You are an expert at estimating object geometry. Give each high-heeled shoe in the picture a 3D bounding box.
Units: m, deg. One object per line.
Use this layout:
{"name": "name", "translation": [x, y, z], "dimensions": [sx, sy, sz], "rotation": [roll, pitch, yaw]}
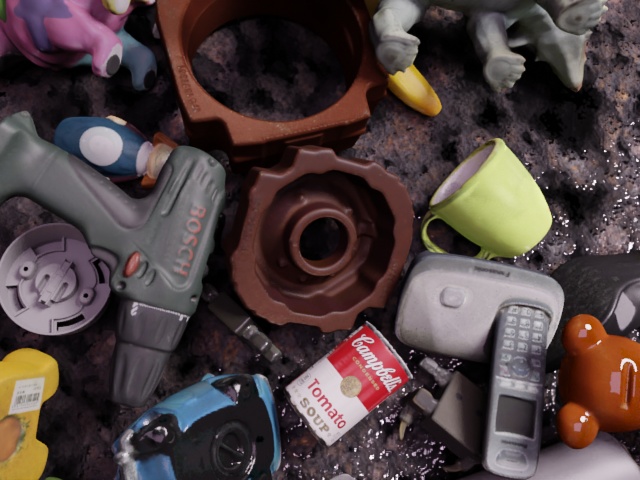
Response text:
{"name": "high-heeled shoe", "translation": [0.316, 0.070, 0.544], "dimensions": [0.145, 0.086, 0.248], "rotation": [39, 99, -27]}

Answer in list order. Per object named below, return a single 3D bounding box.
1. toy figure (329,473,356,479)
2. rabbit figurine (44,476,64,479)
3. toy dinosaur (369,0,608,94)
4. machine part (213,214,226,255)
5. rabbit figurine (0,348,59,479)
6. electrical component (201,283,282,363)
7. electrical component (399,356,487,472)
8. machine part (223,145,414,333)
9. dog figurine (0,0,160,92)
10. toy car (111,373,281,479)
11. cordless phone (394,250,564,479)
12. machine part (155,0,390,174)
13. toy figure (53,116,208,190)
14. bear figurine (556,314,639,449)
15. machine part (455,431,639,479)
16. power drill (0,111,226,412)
{"name": "toy figure", "translation": [-0.006, 0.287, 0.467], "dimensions": [0.180, 0.082, 0.089], "rotation": [-45, 104, -17]}
{"name": "rabbit figurine", "translation": [-0.202, 0.300, 0.432], "dimensions": [0.170, 0.159, 0.121], "rotation": [45, 70, -10]}
{"name": "toy dinosaur", "translation": [0.116, -0.250, 0.503], "dimensions": [0.405, 0.131, 0.192], "rotation": [13, 50, -13]}
{"name": "machine part", "translation": [-0.143, 0.030, 0.528], "dimensions": [0.084, 0.039, 0.139], "rotation": [17, 78, -5]}
{"name": "rabbit figurine", "translation": [-0.340, 0.157, 0.451], "dimensions": [0.173, 0.162, 0.121], "rotation": [7, 92, 16]}
{"name": "electrical component", "translation": [-0.077, 0.078, 0.509], "dimensions": [0.094, 0.063, 0.021], "rotation": [38, 76, 24]}
{"name": "electrical component", "translation": [0.123, 0.171, 0.514], "dimensions": [0.102, 0.045, 0.078], "rotation": [34, 51, 1]}
{"name": "machine part", "translation": [-0.001, -0.002, 0.497], "dimensions": [0.179, 0.056, 0.179], "rotation": [-5, 107, -17]}
{"name": "dog figurine", "translation": [-0.269, -0.240, 0.529], "dimensions": [0.219, 0.108, 0.191], "rotation": [20, 104, 5]}
{"name": "toy car", "translation": [-0.114, 0.181, 0.464], "dimensions": [0.103, 0.161, 0.109], "rotation": [-14, 87, 39]}
{"name": "cordless phone", "translation": [0.137, 0.111, 0.490], "dimensions": [0.147, 0.088, 0.184], "rotation": [11, 72, -1]}
{"name": "machine part", "translation": [-0.048, -0.177, 0.535], "dimensions": [0.201, 0.087, 0.201], "rotation": [-15, 80, -12]}
{"name": "toy figure", "translation": [-0.182, -0.081, 0.538], "dimensions": [0.154, 0.058, 0.064], "rotation": [14, 117, -2]}
{"name": "bear figurine", "translation": [0.288, 0.132, 0.470], "dimensions": [0.196, 0.132, 0.120], "rotation": [5, 77, 1]}
{"name": "machine part", "translation": [0.198, 0.236, 0.487], "dimensions": [0.243, 0.079, 0.079], "rotation": [-16, 81, -7]}
{"name": "power drill", "translation": [-0.194, 0.003, 0.452], "dimensions": [0.207, 0.086, 0.232], "rotation": [26, 76, -10]}
